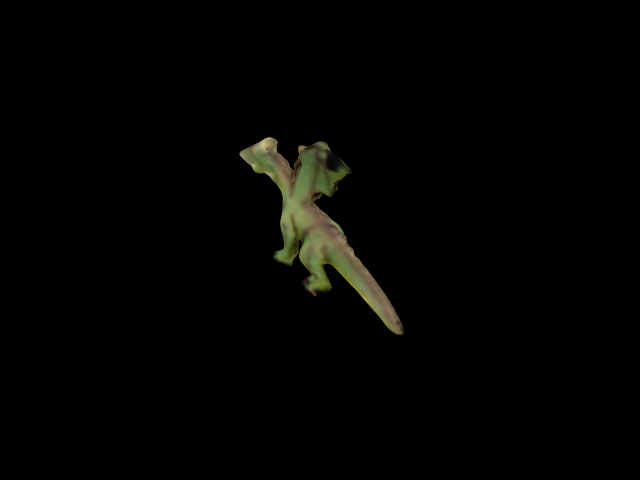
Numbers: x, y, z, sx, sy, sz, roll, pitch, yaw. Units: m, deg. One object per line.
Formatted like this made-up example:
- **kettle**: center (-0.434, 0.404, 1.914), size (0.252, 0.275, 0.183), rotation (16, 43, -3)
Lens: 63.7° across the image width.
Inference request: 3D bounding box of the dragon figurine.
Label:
- **dragon figurine**: center (0.003, -0.043, 0.850), size (0.124, 0.237, 0.415), rotation (-31, 50, -30)
